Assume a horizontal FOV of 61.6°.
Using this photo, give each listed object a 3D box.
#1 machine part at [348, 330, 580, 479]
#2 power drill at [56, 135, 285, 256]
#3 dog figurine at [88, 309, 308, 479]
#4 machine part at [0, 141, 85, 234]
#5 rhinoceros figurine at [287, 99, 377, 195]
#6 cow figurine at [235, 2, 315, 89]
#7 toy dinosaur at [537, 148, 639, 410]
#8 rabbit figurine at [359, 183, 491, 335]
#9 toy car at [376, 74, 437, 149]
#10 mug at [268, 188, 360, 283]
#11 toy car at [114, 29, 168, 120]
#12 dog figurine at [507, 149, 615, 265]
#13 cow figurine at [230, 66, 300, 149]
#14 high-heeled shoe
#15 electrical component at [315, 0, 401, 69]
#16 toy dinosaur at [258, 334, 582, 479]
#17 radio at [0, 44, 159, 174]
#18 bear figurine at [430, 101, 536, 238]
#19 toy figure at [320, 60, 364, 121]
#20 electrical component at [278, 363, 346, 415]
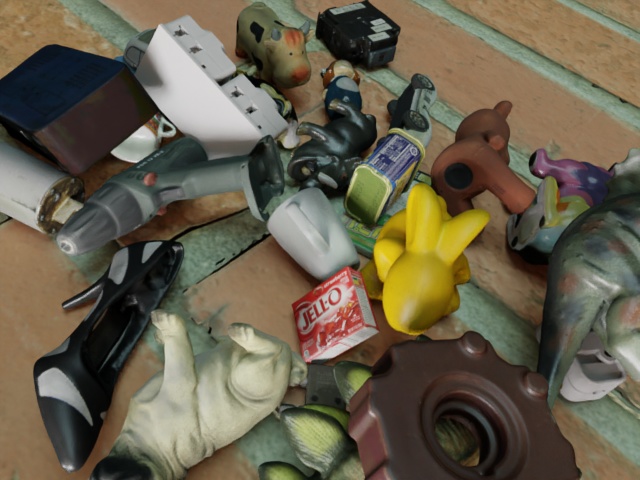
[{"bbox_3d":[0.110,0.155,0.420,0.179,0.056,0.179,9,48,-10],"label":"machine part"},{"bbox_3d":[-0.154,-0.053,0.616,0.207,0.085,0.232,-9,29,22],"label":"power drill"},{"bbox_3d":[-0.106,0.177,0.488,0.172,0.121,0.190,7,65,1],"label":"dog figurine"},{"bbox_3d":[-0.375,-0.074,0.642,0.243,0.079,0.079,23,52,11],"label":"machine part"},{"bbox_3d":[0.016,-0.115,0.747,0.112,0.073,0.190,33,52,3],"label":"rhinoceros figurine"},{"bbox_3d":[-0.070,-0.305,0.843,0.085,0.127,0.195,-20,55,-19],"label":"cow figurine"},{"bbox_3d":[0.316,0.020,0.551,0.405,0.131,0.192,-24,63,-23],"label":"toy dinosaur"},{"bbox_3d":[0.114,0.029,0.565,0.122,0.162,0.173,27,27,4],"label":"rabbit figurine"},{"bbox_3d":[0.133,-0.178,0.795,0.056,0.073,0.202,34,42,-14],"label":"toy car"},{"bbox_3d":[-0.001,-0.002,0.630,0.081,0.109,0.107,-37,74,-6],"label":"mug"},{"bbox_3d":[-0.232,-0.257,0.795,0.162,0.102,0.109,36,54,16],"label":"toy car"},{"bbox_3d":[0.371,-0.034,0.715,0.219,0.108,0.191,12,50,-3],"label":"dog figurine"},{"bbox_3d":[-0.096,-0.200,0.775,0.068,0.098,0.167,-32,63,-22],"label":"cow figurine"},{"bbox_3d":[-0.185,0.092,0.521,0.145,0.086,0.249,-24,41,-7],"label":"high-heeled shoe"},{"bbox_3d":[0.073,-0.361,0.954,0.115,0.058,0.134,-23,59,-22],"label":"electrical component"},{"bbox_3d":[0.061,0.206,0.469,0.471,0.105,0.199,-21,59,-32],"label":"toy dinosaur"},{"bbox_3d":[-0.320,-0.169,0.671,0.230,0.073,0.131,25,65,39],"label":"radio"},{"bbox_3d":[0.227,-0.104,0.743,0.132,0.120,0.196,52,38,-2],"label":"bear figurine"},{"bbox_3d":[0.036,-0.242,0.857,0.064,0.058,0.154,32,39,-34],"label":"toy figure"},{"bbox_3d":[0.006,0.161,0.552,0.094,0.021,0.063,7,52,-5],"label":"electrical component"}]
